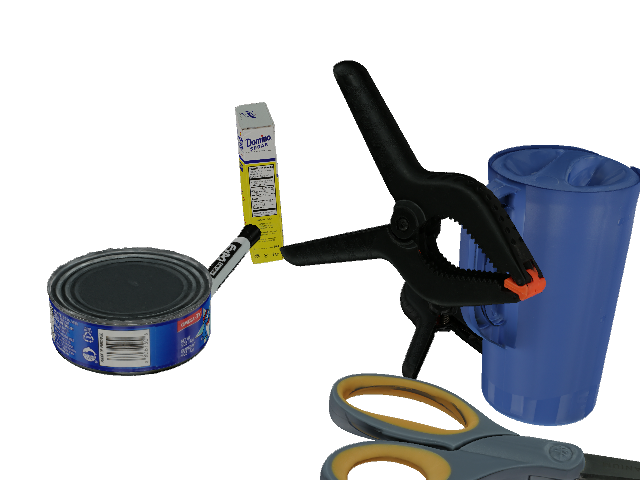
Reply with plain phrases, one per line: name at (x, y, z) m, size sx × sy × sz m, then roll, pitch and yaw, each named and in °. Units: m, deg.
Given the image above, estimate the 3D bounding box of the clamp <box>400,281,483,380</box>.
clamp at (0.142, 0.085, 1.154) m, size 0.120 × 0.171 × 0.039 m, roll 4°, pitch -44°, yaw -7°

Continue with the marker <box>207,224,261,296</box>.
marker at (-0.083, 0.018, 0.970) m, size 0.020 × 0.020 × 0.121 m, roll 0°, pitch 27°, yaw 22°

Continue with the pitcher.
pitcher at (0.201, 0.043, 0.967) m, size 0.149 × 0.243 × 0.145 m, roll 6°, pitch 22°, yaw 10°

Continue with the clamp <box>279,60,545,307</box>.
clamp at (0.065, -0.025, 0.745) m, size 0.210 × 0.165 × 0.036 m, roll 25°, pitch 26°, yaw 33°

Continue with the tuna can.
tuna can at (-0.100, 0.036, 0.567) m, size 0.086 × 0.034 × 0.086 m, roll 2°, pitch 25°, yaw -1°

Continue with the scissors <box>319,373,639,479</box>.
scissors at (0.088, 0.103, 0.449) m, size 0.202 × 0.016 × 0.096 m, roll 16°, pitch 33°, yaw 24°

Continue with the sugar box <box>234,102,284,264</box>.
sugar box at (-0.075, -0.070, 1.299) m, size 0.048 × 0.176 × 0.093 m, roll -9°, pitch 25°, yaw -6°
